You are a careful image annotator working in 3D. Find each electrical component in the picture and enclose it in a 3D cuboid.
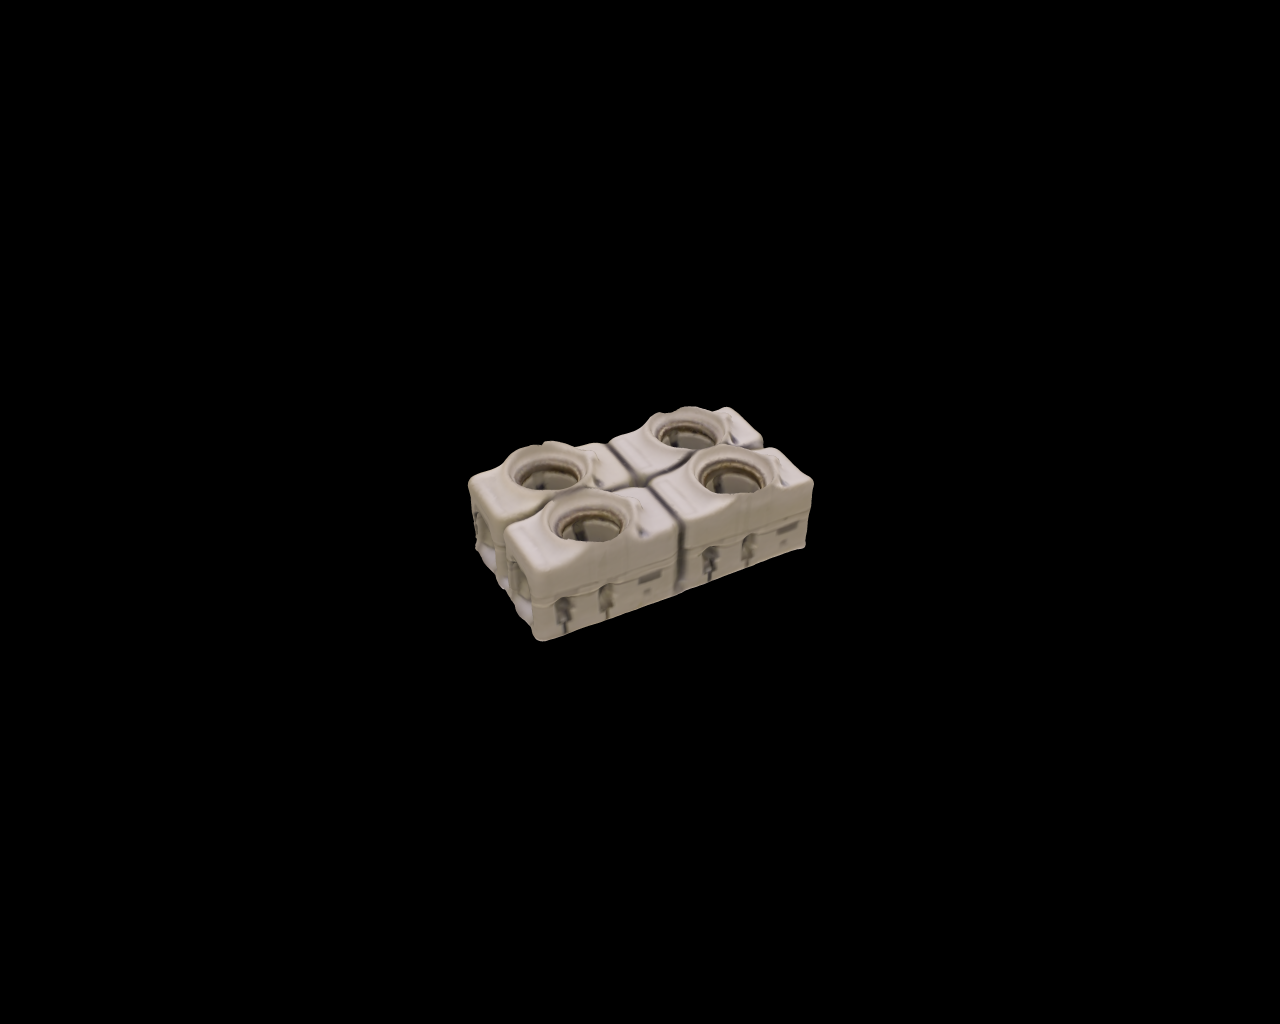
[{"bbox_3d":[0.001,-0.003,0.650,0.186,0.060,0.105,-17,40,-22],"label":"electrical component"}]
